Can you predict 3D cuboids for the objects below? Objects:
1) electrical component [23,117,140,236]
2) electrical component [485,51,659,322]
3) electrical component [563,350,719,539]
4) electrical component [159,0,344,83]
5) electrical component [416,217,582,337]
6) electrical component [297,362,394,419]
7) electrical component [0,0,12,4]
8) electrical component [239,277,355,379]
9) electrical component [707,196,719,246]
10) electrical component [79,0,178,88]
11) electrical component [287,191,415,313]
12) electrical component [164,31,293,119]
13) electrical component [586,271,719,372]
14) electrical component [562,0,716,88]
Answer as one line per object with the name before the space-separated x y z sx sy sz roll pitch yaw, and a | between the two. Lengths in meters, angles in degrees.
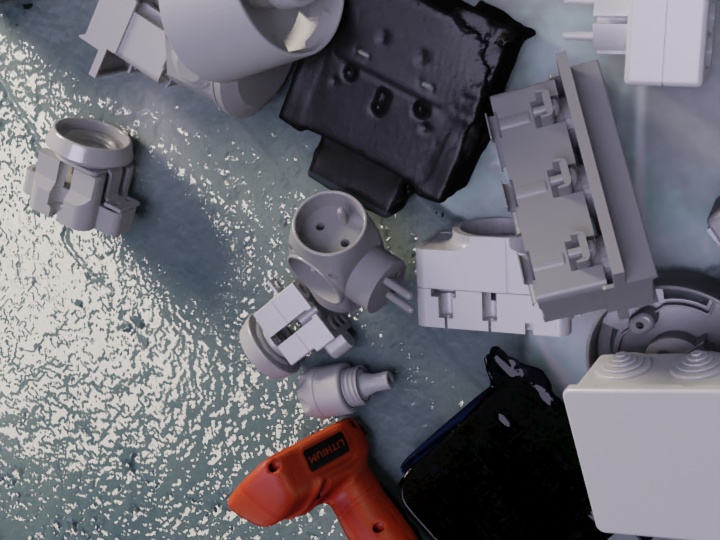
electrical component | -0.184 -0.066 0.719 0.078 0.058 0.057 26 116 15
electrical component | 0.108 -0.039 0.559 0.063 0.078 0.121 -14 68 11
electrical component | 0.164 0.090 0.563 0.100 0.048 0.099 -4 111 36
electrical component | -0.056 -0.152 0.566 0.064 0.099 0.099 -1 105 38
electrical component | 0.082 0.002 0.628 0.089 0.050 0.055 3 107 22
electrical component | -0.008 0.076 0.697 0.061 0.035 0.035 -13 99 24
electrical component | -0.259 -0.219 0.703 0.099 0.064 0.099 6 107 21
electrical component | -0.044 0.038 0.696 0.055 0.048 0.066 -38 88 19
electrical component | 0.227 -0.005 0.559 0.061 0.062 0.096 -33 90 27
electrical component | -0.134 -0.153 0.681 0.064 0.042 0.081 35 116 9
electrical component | 0.000 0.000 0.640 0.079 0.077 0.044 34 71 21
electrical component | -0.075 -0.135 0.641 0.051 0.080 0.080 27 113 20
electrical component | 0.176 0.049 0.594 0.099 0.064 0.099 6 107 21
electrical component | 0.145 -0.132 0.566 0.077 0.047 0.065 6 107 21
